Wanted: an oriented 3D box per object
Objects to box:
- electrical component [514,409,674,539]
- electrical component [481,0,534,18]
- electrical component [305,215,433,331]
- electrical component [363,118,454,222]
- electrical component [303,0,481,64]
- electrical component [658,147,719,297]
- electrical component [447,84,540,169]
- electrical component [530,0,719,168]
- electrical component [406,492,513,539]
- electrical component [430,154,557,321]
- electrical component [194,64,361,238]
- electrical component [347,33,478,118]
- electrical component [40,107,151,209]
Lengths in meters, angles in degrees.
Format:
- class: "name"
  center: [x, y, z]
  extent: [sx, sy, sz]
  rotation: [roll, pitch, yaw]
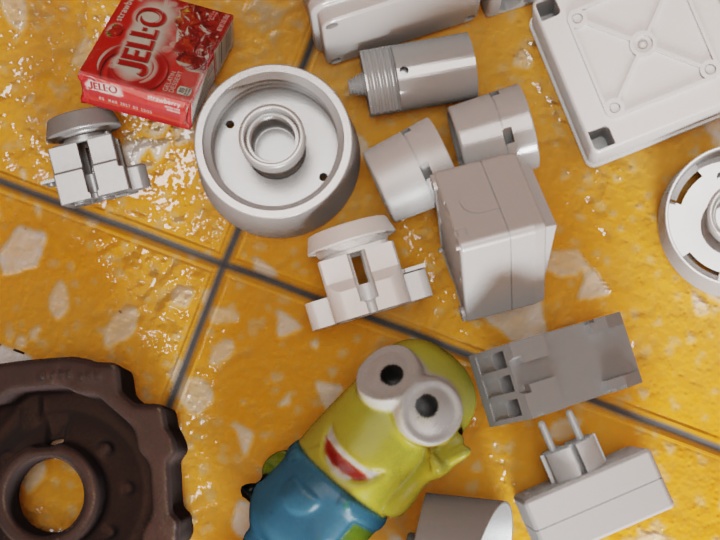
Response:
- class: "electrical component"
  center: [0.135, 0.125, 0.663]
  extent: [0.083, 0.047, 0.075]
  rotation: [-22, 83, -3]
- class: "electrical component"
  center: [0.112, -0.220, 0.706]
  extent: [0.083, 0.047, 0.075]
  rotation: [-18, 84, -2]
- class: "electrical component"
  center: [0.000, 0.000, 0.674]
  extent: [0.078, 0.058, 0.057]
  rotation: [-17, 86, -2]
- class: "electrical component"
  center: [0.033, -0.062, 0.684]
  extent: [0.047, 0.055, 0.055]
  rotation: [-25, 84, 1]
- class: "electrical component"
  center: [0.019, -0.184, 0.687]
  extent: [0.113, 0.078, 0.057]
  rotation: [-18, 80, -2]
- class: "electrical component"
  center: [0.242, -0.032, 0.686]
  extent: [0.099, 0.064, 0.099]
  rotation: [-1, 85, 14]
- class: "electrical component"
  center: [0.084, -0.086, 0.687]
  extent: [0.047, 0.055, 0.055]
  rotation: [-15, 83, 2]
- class: "electrical component"
  center: [0.177, -0.136, 0.683]
  extent: [0.109, 0.056, 0.108]
  rotation: [-22, 83, 7]
- class: "electrical component"
  center: [0.056, 0.181, 0.634]
  extent: [0.064, 0.099, 0.099]
  rotation: [11, 83, 8]
- class: "electrical component"
  center: [0.083, -0.016, 0.662]
  extent: [0.061, 0.096, 0.061]
  rotation: [-15, 54, -2]
- class: "electrical component"
  center: [-0.054, -0.078, 0.682]
  extent: [0.108, 0.060, 0.108]
  rotation: [0, 83, 0]
- class: "electrical component"
  center: [0.032, -0.125, 0.696]
  extent: [0.081, 0.043, 0.043]
  rotation: [-10, 83, -1]
- class: "electrical component"
  center: [-0.173, -0.072, 0.690]
  extent: [0.066, 0.048, 0.055]
  rotation: [-14, 90, -2]
